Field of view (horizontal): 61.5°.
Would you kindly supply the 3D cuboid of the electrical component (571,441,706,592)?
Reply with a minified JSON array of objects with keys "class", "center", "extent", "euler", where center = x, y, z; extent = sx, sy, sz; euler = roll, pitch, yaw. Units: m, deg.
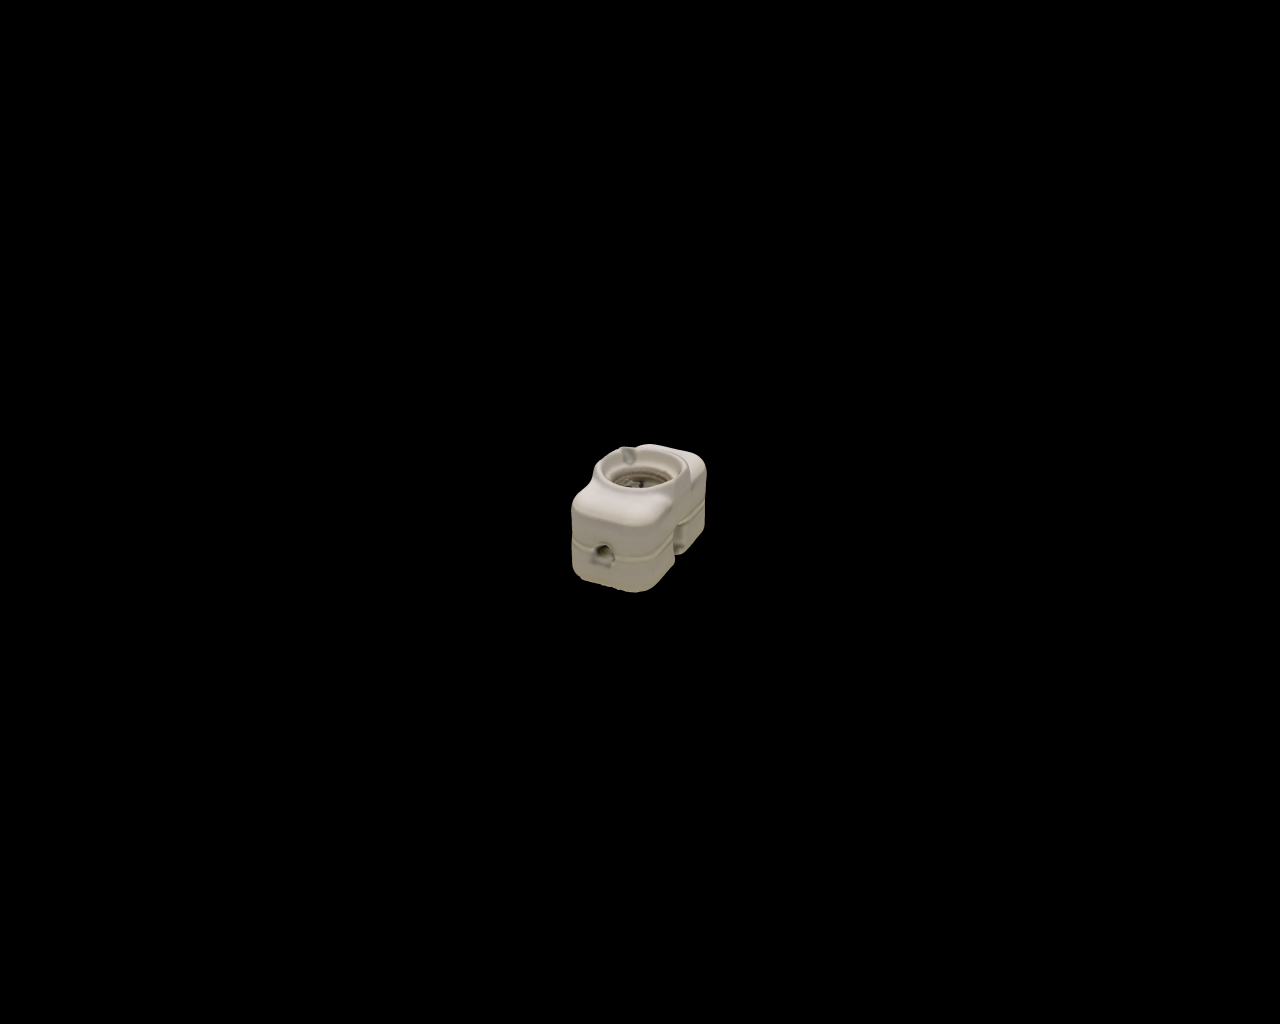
[{"class":"electrical component","center":[0.001,-0.003,0.650],"extent":[0.054,0.059,0.095],"euler":[14,32,24]}]
